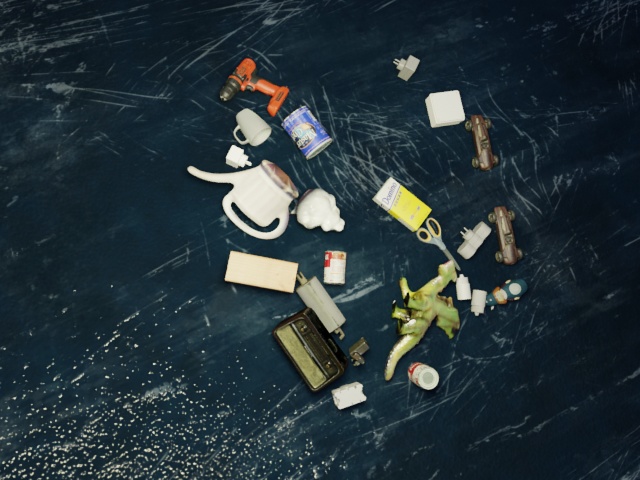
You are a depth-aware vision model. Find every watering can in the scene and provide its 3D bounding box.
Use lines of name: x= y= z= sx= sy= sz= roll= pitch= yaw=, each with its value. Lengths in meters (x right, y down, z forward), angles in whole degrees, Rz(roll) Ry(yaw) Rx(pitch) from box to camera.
watering can: x=-0.216 y=-0.157 z=1.580 sx=0.223 sy=0.105 sz=0.345 roll=-43 pitch=105 yaw=7

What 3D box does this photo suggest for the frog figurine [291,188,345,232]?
frog figurine: x=0.005 y=-0.082 z=1.626 sx=0.160 sy=0.120 sz=0.140 roll=40 pitch=58 yaw=9

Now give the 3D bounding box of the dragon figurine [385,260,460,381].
dragon figurine: x=0.347 y=0.258 z=1.646 sx=0.242 sy=0.122 sz=0.411 roll=14 pitch=88 yaw=-16
